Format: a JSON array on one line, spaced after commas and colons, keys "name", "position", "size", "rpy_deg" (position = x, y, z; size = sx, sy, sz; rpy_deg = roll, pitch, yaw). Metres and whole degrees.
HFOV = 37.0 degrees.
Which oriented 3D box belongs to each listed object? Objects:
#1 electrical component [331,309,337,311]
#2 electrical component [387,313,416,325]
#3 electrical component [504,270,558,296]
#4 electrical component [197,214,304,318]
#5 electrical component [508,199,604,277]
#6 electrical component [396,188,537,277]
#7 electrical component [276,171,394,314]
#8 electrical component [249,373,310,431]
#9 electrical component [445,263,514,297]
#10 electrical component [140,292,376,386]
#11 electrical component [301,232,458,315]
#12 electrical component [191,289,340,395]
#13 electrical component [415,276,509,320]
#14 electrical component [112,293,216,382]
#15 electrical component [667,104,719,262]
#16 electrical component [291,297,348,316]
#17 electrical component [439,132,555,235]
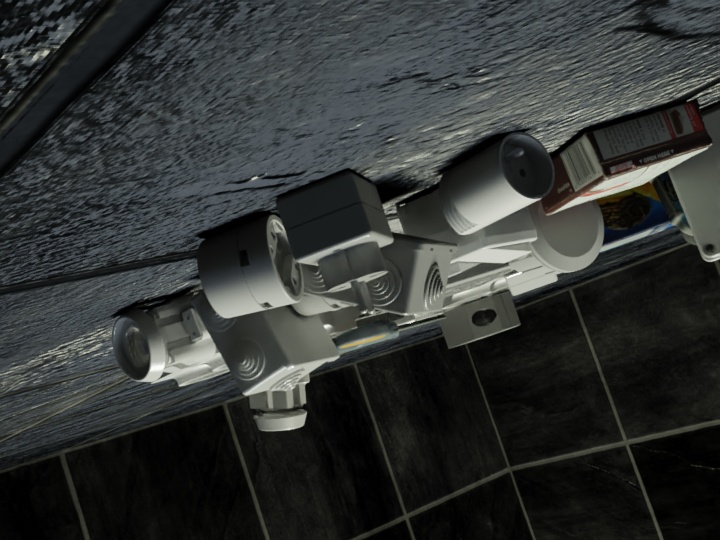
[{"name": "electrical component", "position": [0.000, 0.000, 0.862], "size": [0.066, 0.047, 0.077], "rpy_deg": [-21, 173, 21]}, {"name": "electrical component", "position": [0.021, 0.033, 1.106], "size": [0.047, 0.065, 0.076], "rpy_deg": [-18, 173, -7]}, {"name": "electrical component", "position": [0.152, -0.026, 1.033], "size": [0.047, 0.065, 0.076], "rpy_deg": [-20, 144, 10]}, {"name": "electrical component", "position": [-0.066, -0.001, 0.649], "size": [0.047, 0.055, 0.055], "rpy_deg": [-17, 174, 14]}, {"name": "electrical component", "position": [0.154, -0.035, 0.874], "size": [0.080, 0.080, 0.051], "rpy_deg": [-15, 177, -30]}, {"name": "electrical component", "position": [0.083, -0.031, 0.779], "size": [0.062, 0.061, 0.096], "rpy_deg": [-24, 172, 36]}, {"name": "electrical component", "position": [-0.007, -0.011, 0.626], "size": [0.047, 0.076, 0.066], "rpy_deg": [-20, 173, 12]}, {"name": "electrical component", "position": [-0.074, 0.114, 0.973], "size": [0.066, 0.055, 0.048], "rpy_deg": [-4, -179, 29]}, {"name": "electrical component", "position": [0.085, -0.009, 0.986], "size": [0.109, 0.056, 0.109], "rpy_deg": [-16, 173, -20]}, {"name": "electrical component", "position": [-0.089, 0.047, 0.945], "size": [0.186, 0.060, 0.105], "rpy_deg": [-13, 171, -43]}, {"name": "electrical component", "position": [0.008, -0.002, 0.707], "size": [0.100, 0.048, 0.100], "rpy_deg": [11, -176, 19]}, {"name": "electrical component", "position": [-0.071, 0.043, 0.802], "size": [0.048, 0.099, 0.100], "rpy_deg": [-35, 169, 18]}, {"name": "electrical component", "position": [0.102, 0.010, 1.166], "size": [0.105, 0.060, 0.186], "rpy_deg": [-15, 172, -30]}, {"name": "electrical component", "position": [-0.154, 0.054, 0.832], "size": [0.057, 0.058, 0.078], "rpy_deg": [-16, 173, -44]}, {"name": "electrical component", "position": [0.297, -0.075, 0.814], "size": [0.109, 0.108, 0.056], "rpy_deg": [-23, 175, 32]}, {"name": "electrical component", "position": [-0.027, 0.004, 0.800], "size": [0.047, 0.055, 0.055], "rpy_deg": [-18, 174, 25]}, {"name": "electrical component", "position": [0.080, -0.052, 0.679], "size": [0.043, 0.043, 0.081], "rpy_deg": [-14, 172, -35]}]
